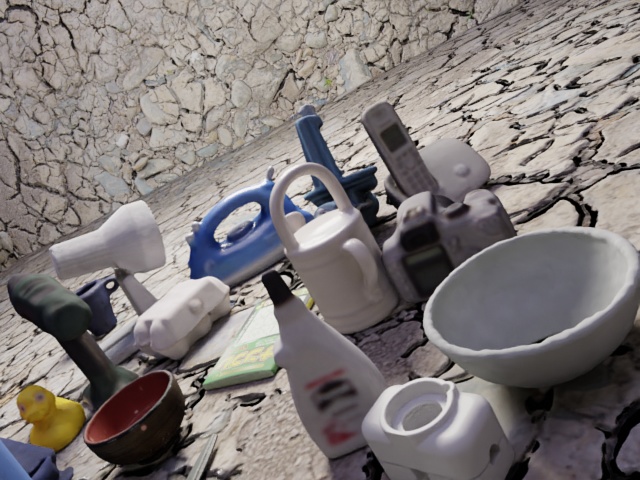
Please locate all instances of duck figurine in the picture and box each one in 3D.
[{"bbox_3d":[-0.379,0.236,0.790,0.077,0.086,0.104,-34,19,-13],"label":"duck figurine"}]

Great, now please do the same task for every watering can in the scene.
[{"bbox_3d":[0.004,0.004,0.664,0.172,0.194,0.101,-9,27,46],"label":"watering can"}]

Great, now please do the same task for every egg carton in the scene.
[{"bbox_3d":[-0.208,0.117,0.875,0.107,0.069,0.150,-11,26,43],"label":"egg carton"}]

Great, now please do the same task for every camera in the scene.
[{"bbox_3d":[0.144,-0.015,0.658,0.143,0.101,0.137,-22,20,21],"label":"camera"}]

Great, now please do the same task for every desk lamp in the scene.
[{"bbox_3d":[-0.333,0.066,0.963,0.203,0.214,0.117,-38,21,-24],"label":"desk lamp"}]

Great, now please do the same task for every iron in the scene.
[{"bbox_3d":[-0.147,-0.013,1.011,0.258,0.142,0.118,-33,19,-10],"label":"iron"}]

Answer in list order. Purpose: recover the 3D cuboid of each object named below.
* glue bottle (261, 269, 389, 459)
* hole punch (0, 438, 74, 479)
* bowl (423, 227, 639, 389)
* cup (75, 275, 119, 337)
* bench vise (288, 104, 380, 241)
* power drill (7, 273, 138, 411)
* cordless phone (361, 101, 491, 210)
[{"bbox_3d":[-0.002,0.096,0.466,0.078,0.173,0.037,-29,19,2],"label":"glue bottle"},{"bbox_3d":[-0.354,0.276,0.640,0.101,0.091,0.109,-20,21,26],"label":"hole punch"},{"bbox_3d":[0.173,0.063,0.454,0.167,0.075,0.167,-26,19,10],"label":"bowl"},{"bbox_3d":[-0.430,0.132,1.121,0.118,0.095,0.091,-34,19,-12],"label":"cup"},{"bbox_3d":[0.025,-0.089,0.833,0.121,0.220,0.207,-27,19,6],"label":"bench vise"},{"bbox_3d":[-0.361,0.138,0.825,0.076,0.209,0.228,-41,22,-31],"label":"power drill"},{"bbox_3d":[0.145,-0.126,0.809,0.148,0.185,0.094,-37,20,-22],"label":"cordless phone"}]
